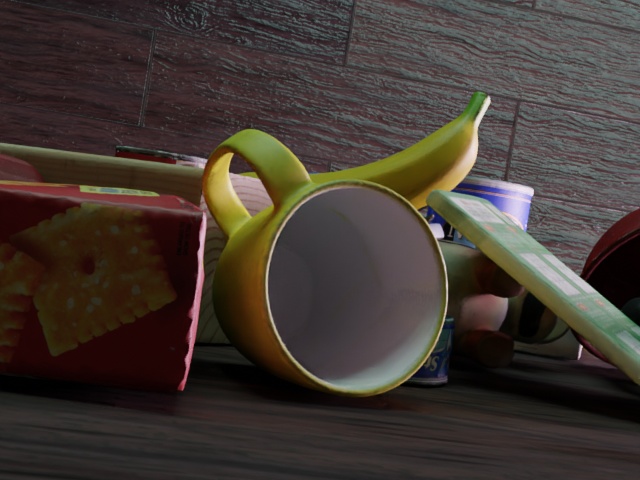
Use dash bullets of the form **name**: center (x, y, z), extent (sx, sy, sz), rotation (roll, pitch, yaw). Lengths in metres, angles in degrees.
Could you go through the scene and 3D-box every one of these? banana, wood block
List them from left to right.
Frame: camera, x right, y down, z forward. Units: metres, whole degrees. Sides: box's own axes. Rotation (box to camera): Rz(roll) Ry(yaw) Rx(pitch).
- **wood block**: center (-0.119, -0.002, 0.628), extent (0.206, 0.091, 0.090), rotation (10, 1, 37)
- **banana**: center (0.019, -0.037, 0.689), extent (0.198, 0.069, 0.037), rotation (-15, -51, 17)

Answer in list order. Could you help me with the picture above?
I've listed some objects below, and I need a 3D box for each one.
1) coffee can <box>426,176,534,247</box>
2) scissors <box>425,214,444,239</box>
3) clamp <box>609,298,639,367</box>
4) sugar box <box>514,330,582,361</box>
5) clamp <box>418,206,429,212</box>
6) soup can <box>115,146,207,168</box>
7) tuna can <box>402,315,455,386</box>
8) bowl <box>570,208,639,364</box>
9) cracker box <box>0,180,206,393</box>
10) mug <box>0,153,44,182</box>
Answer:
- **coffee can**: center (0.153, 0.010, 1.075), extent (0.103, 0.140, 0.103), rotation (9, 1, 0)
- **scissors**: center (0.048, 0.000, 0.793), extent (0.096, 0.016, 0.201), rotation (-15, -5, 11)
- **clamp**: center (0.229, 0.061, 0.617), extent (0.164, 0.036, 0.210), rotation (37, -14, -21)
- **sugar box**: center (0.174, 0.065, 0.883), extent (0.093, 0.048, 0.176), rotation (9, 4, 16)
- **clamp**: center (-0.005, 0.001, 0.753), extent (0.171, 0.039, 0.120), rotation (-24, -4, -8)
- **soup can**: center (-0.112, -0.008, 0.724), extent (0.068, 0.102, 0.068), rotation (9, 1, 0)
- **tuna can**: center (0.026, 0.050, 0.555), extent (0.086, 0.034, 0.086), rotation (9, 1, 0)
- **bowl**: center (0.253, 0.022, 0.763), extent (0.162, 0.162, 0.055), rotation (9, 42, -11)
- **cracker box**: center (-0.154, 0.004, 0.424), extent (0.213, 0.072, 0.164), rotation (8, 0, -6)
- **mug**: center (-0.195, -0.005, 0.569), extent (0.081, 0.093, 0.117), rotation (16, 26, -47)
